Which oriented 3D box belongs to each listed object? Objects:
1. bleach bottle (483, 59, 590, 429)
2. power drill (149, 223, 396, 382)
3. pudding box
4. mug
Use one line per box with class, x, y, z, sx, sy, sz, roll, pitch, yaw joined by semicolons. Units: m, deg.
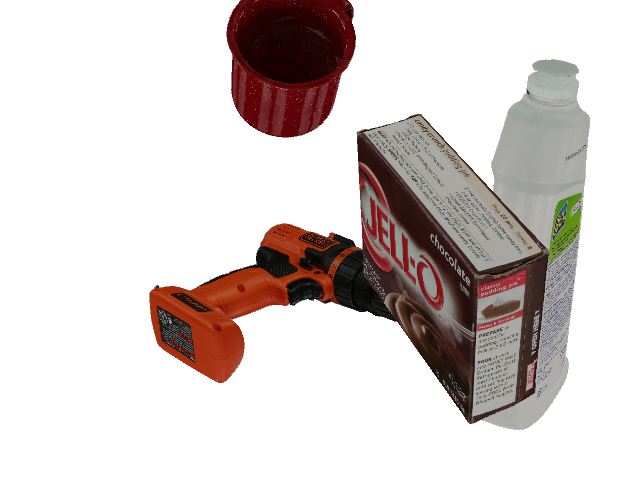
bleach bottle;0.142;0.000;0.717;0.068;0.251;0.102;17;32;24
power drill;-0.032;0.051;0.892;0.187;0.057;0.185;-23;29;-36
pudding box;0.055;0.010;0.479;0.039;0.090;0.114;-21;43;-16
mug;-0.018;-0.139;0.804;0.093;0.117;0.081;38;-24;11
